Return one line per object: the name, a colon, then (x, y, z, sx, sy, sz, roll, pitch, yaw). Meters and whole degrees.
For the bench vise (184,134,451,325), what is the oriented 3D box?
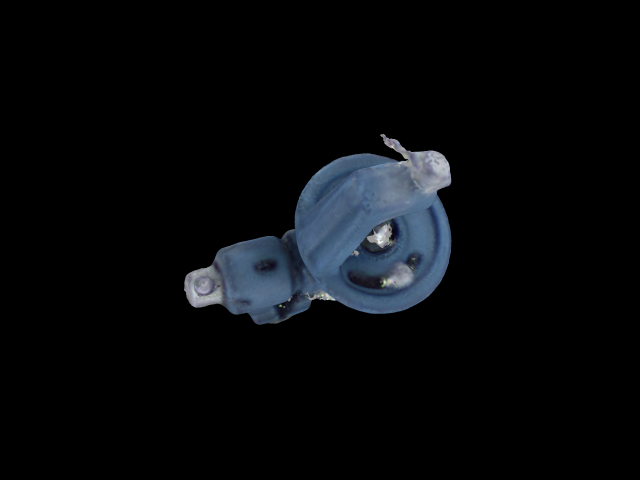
bench vise: (0.011, 0.011, 0.398, 0.207, 0.220, 0.121, -35, 80, -7)
